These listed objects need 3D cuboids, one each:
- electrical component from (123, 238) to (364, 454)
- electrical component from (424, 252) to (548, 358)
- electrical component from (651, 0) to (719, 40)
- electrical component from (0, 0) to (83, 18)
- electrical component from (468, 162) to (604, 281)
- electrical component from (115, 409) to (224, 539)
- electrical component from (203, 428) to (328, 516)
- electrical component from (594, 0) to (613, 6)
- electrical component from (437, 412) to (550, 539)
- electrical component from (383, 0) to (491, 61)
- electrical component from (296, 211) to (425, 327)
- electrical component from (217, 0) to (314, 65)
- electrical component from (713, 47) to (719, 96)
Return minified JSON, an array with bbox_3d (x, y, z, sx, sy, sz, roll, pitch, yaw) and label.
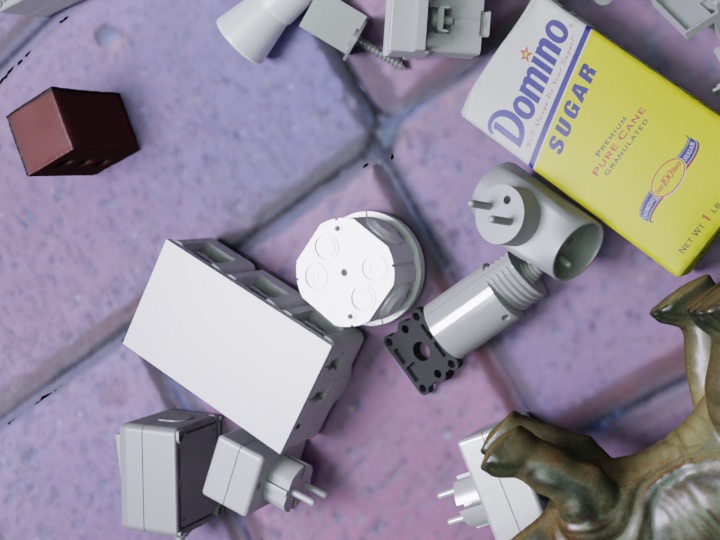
[{"bbox_3d":[-0.083,0.050,0.780,0.150,0.062,0.089,31,106,20],"label":"electrical component"},{"bbox_3d":[0.087,0.019,0.707,0.081,0.043,0.043,-37,78,22],"label":"electrical component"},{"bbox_3d":[0.208,-0.174,0.612,0.081,0.063,0.042,-33,45,8],"label":"electrical component"},{"bbox_3d":[-0.247,-0.238,0.840,0.096,0.061,0.061,-13,88,34],"label":"electrical component"},{"bbox_3d":[0.098,-0.032,0.665,0.077,0.079,0.043,43,115,38],"label":"electrical component"},{"bbox_3d":[-0.146,0.159,0.818,0.061,0.062,0.096,2,95,25],"label":"electrical component"},{"bbox_3d":[-0.060,0.149,0.774,0.077,0.066,0.047,23,103,22],"label":"electrical component"},{"bbox_3d":[0.113,-0.250,0.603,0.186,0.060,0.105,36,115,-26],"label":"electrical component"},{"bbox_3d":[0.087,0.148,0.714,0.076,0.047,0.083,-24,83,25],"label":"electrical component"},{"bbox_3d":[0.052,-0.199,0.691,0.063,0.078,0.121,3,96,-4],"label":"electrical component"},{"bbox_3d":[0.000,0.000,0.742,0.080,0.051,0.080,2,95,25],"label":"electrical component"},{"bbox_3d":[-0.064,-0.184,0.765,0.065,0.044,0.044,-42,76,17],"label":"electrical component"},{"bbox_3d":[0.241,-0.111,0.623,0.066,0.048,0.055,-29,74,24],"label":"electrical component"}]
